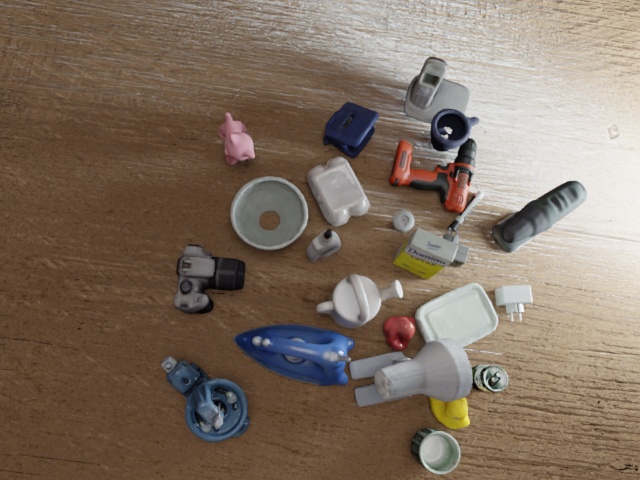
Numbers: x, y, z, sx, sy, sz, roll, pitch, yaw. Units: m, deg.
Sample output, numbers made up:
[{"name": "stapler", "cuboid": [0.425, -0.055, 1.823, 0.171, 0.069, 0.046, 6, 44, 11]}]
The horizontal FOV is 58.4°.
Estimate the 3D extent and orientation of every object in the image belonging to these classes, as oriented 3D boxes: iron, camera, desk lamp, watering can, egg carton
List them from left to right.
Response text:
[{"name": "camera", "cuboid": [-0.231, 0.084, 1.212, 0.137, 0.101, 0.143, 5, 76, -3]}, {"name": "iron", "cuboid": [-0.057, 0.225, 1.170, 0.258, 0.141, 0.119, 11, 76, -1]}, {"name": "egg carton", "cuboid": [0.039, -0.109, 1.293, 0.107, 0.069, 0.150, -26, 80, -9]}, {"name": "watering can", "cuboid": [0.081, 0.119, 1.178, 0.173, 0.194, 0.101, -34, 81, -11]}, {"name": "desk lamp", "cuboid": [0.175, 0.273, 1.138, 0.203, 0.213, 0.118, -11, 77, -6]}]

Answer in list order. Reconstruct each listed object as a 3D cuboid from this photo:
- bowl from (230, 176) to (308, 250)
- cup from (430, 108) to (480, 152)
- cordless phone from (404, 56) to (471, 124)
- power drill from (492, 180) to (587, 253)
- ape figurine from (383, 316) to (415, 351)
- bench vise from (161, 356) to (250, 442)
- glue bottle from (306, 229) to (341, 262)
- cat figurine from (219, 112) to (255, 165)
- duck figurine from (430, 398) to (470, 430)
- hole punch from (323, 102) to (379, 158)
[{"name": "bowl", "cuboid": [-0.111, -0.052, 1.266, 0.167, 0.074, 0.167, 1, 77, -4]}, {"name": "cup", "cuboid": [0.305, -0.250, 1.333, 0.118, 0.095, 0.091, -19, 79, -8]}, {"name": "cordless phone", "cuboid": [0.278, -0.341, 1.306, 0.147, 0.185, 0.094, 13, 76, -1]}, {"name": "power drill", "cuboid": [0.454, -0.040, 1.235, 0.230, 0.208, 0.075, -33, 81, -10]}, {"name": "ape figurine", "cuboid": [0.176, 0.193, 1.220, 0.078, 0.092, 0.076, -41, 82, -12]}, {"name": "bench vise", "cuboid": [-0.233, 0.312, 1.097, 0.207, 0.219, 0.121, 24, 76, 2]}, {"name": "glue bottle", "cuboid": [0.011, 0.004, 1.211, 0.078, 0.173, 0.037, -30, 80, -10]}, {"name": "cat figurine", "cuboid": [-0.187, -0.224, 1.280, 0.067, 0.117, 0.128, -19, 78, -8]}, {"name": "duck figurine", "cuboid": [0.276, 0.345, 1.194, 0.077, 0.086, 0.104, -25, 79, -9]}, {"name": "hole punch", "cuboid": [0.069, -0.260, 1.320, 0.101, 0.091, 0.109, 33, 77, 4]}]
